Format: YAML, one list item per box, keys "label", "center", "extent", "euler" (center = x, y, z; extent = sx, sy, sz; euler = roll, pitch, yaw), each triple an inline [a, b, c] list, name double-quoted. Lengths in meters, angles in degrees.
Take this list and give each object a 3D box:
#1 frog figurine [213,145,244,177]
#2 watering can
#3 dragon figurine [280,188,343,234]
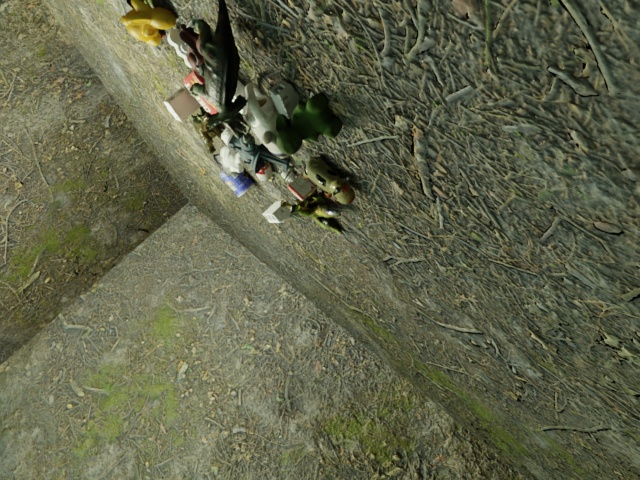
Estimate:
- label: "frog figurine"
  center: [-0.362, -0.355, 2.200]
  extent: [0.157, 0.123, 0.138]
  euler: [-25, 82, 45]
- label: "watering can"
  center: [-0.145, -0.325, 1.513]
  extent: [0.220, 0.103, 0.356]
  euler: [52, -166, -45]
- label: "dragon figurine"
  center: [0.006, -0.097, 1.931]
  extent: [0.239, 0.122, 0.415]
  euler: [36, 177, -41]
